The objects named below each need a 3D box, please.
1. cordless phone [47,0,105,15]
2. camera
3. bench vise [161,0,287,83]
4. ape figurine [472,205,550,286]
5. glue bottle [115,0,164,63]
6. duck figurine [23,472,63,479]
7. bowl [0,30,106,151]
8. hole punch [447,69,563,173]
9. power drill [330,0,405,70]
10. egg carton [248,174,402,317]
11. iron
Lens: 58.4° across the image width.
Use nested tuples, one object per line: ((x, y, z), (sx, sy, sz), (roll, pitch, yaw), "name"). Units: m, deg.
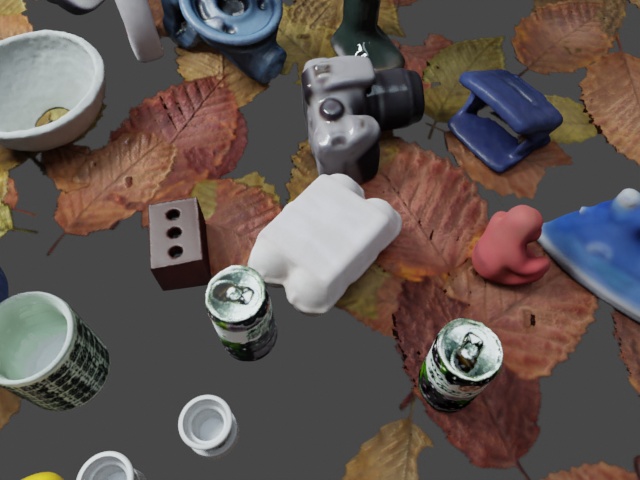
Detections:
((-0.332, -0.412, 0.750), (0.094, 0.185, 0.148), (16, 61, 9), "cordless phone")
((0.051, -0.149, 0.649), (0.137, 0.101, 0.143), (-9, 60, -5), "camera")
((-0.138, -0.301, 0.667), (0.207, 0.220, 0.121), (19, 62, 11), "bench vise")
((0.193, 0.000, 0.568), (0.076, 0.092, 0.077), (-8, 60, -5), "ape figurine")
((-0.235, -0.305, 0.696), (0.037, 0.173, 0.078), (-23, 63, -13), "glue bottle")
((-0.248, 0.225, 0.441), (0.077, 0.086, 0.105), (39, 67, 20), "duck figurine")
((-0.326, -0.161, 0.670), (0.167, 0.075, 0.167), (0, 60, 0), "bowl")
((0.215, -0.152, 0.657), (0.101, 0.091, 0.108), (-32, 65, -17), "hole punch")
((0.064, -0.296, 0.671), (0.076, 0.208, 0.229), (-24, 63, -13), "power drill")
((0.005, 0.002, 0.580), (0.107, 0.069, 0.150), (36, 66, 19), "egg carton")
((0.345, 0.009, 0.535), (0.258, 0.141, 0.119), (23, 63, 13), "iron")
